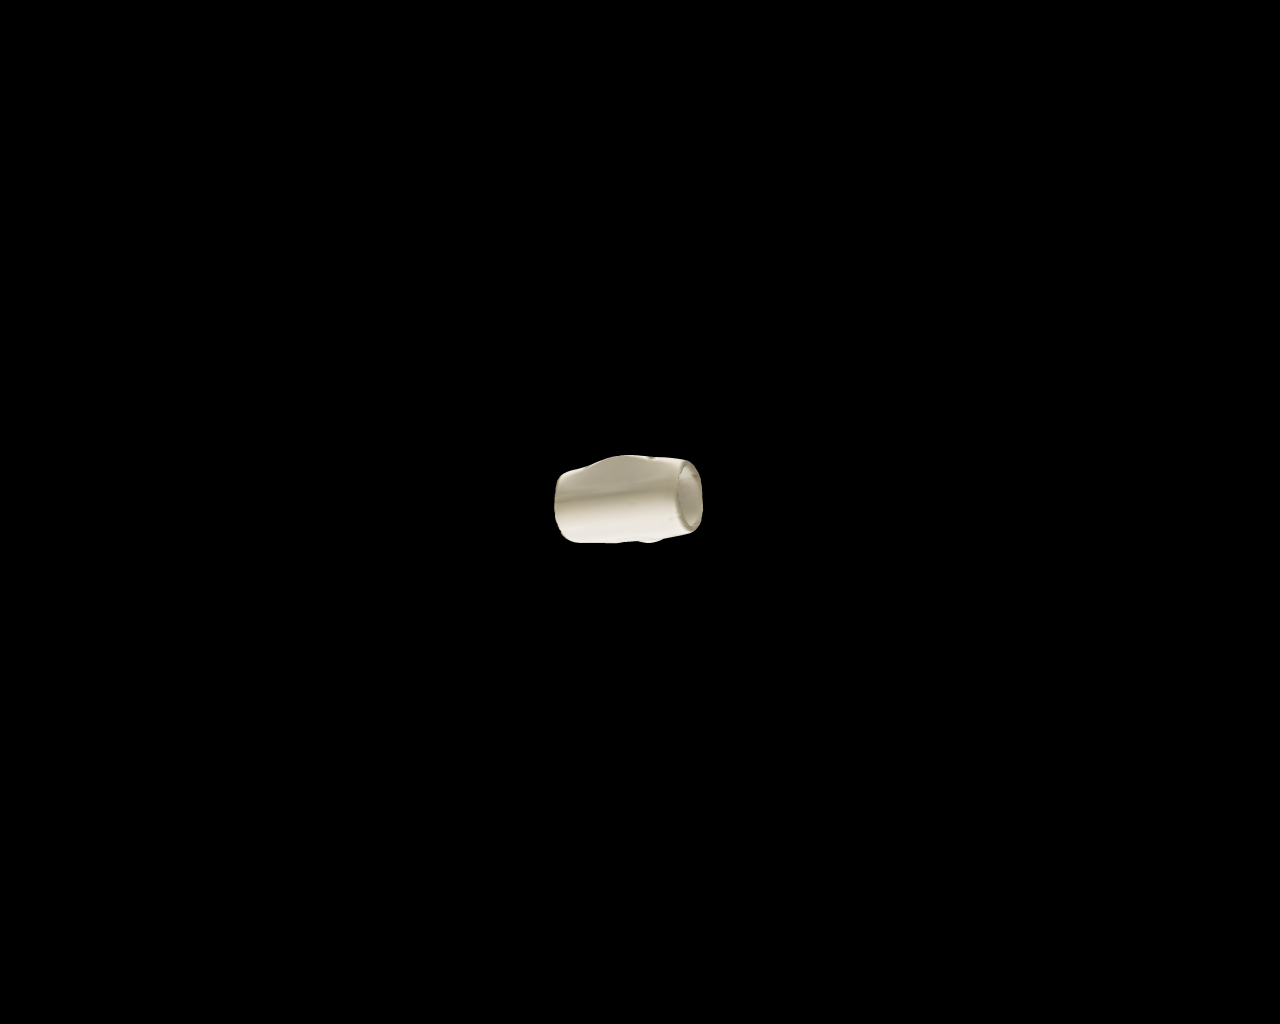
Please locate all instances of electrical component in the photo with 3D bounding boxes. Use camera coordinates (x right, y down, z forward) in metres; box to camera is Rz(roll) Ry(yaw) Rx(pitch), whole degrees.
[{"bbox_3d":[0.001,-0.003,0.650,0.077,0.043,0.079,-6,-15,22],"label":"electrical component"}]
